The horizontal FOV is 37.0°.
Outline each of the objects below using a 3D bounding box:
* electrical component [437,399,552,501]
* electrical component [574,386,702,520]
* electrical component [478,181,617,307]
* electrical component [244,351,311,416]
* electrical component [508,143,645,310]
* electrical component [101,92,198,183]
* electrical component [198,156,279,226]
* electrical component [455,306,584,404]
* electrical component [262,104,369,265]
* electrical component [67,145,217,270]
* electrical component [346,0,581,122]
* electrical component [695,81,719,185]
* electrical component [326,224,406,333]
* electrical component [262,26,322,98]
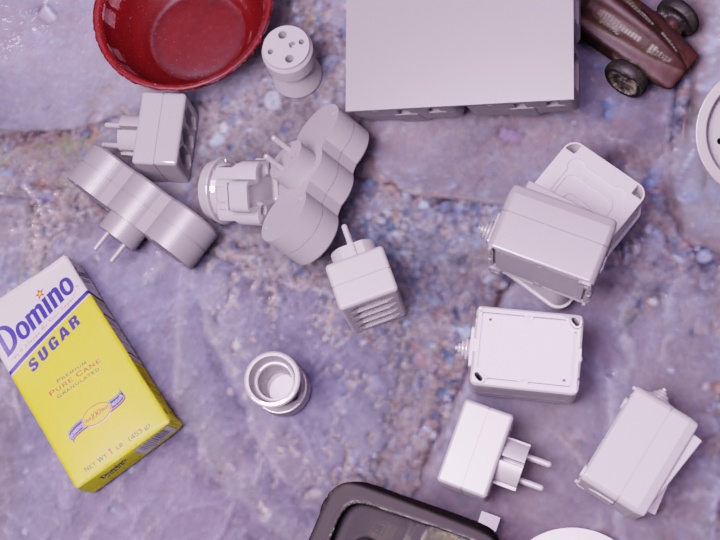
[{"bbox_3d":[0.107,0.145,0.823,0.077,0.047,0.065,19,77,12],"label":"electrical component"},{"bbox_3d":[0.212,0.134,0.805,0.061,0.061,0.096,32,80,15],"label":"electrical component"},{"bbox_3d":[0.136,-0.023,0.798,0.096,0.061,0.061,21,78,13],"label":"electrical component"},{"bbox_3d":[-0.065,0.092,0.856,0.045,0.055,0.045,-2,74,7],"label":"electrical component"},{"bbox_3d":[0.165,-0.034,0.862,0.078,0.057,0.113,38,82,16],"label":"electrical component"},{"bbox_3d":[-0.187,-0.116,0.936,0.077,0.047,0.065,4,75,7],"label":"electrical component"},{"bbox_3d":[-0.098,-0.066,0.900,0.057,0.078,0.058,3,103,26],"label":"electrical component"},{"bbox_3d":[0.122,0.067,0.836,0.096,0.061,0.061,5,75,9],"label":"electrical component"},{"bbox_3d":[-0.048,-0.080,0.877,0.052,0.074,0.138,-15,47,47],"label":"electrical component"},{"bbox_3d":[-0.196,-0.040,0.913,0.138,0.052,0.073,35,81,15],"label":"electrical component"},{"bbox_3d":[0.086,-0.183,0.891,0.186,0.060,0.105,0,87,17],"label":"electrical component"},{"bbox_3d":[0.322,-0.110,0.856,0.108,0.060,0.108,1,96,14],"label":"electrical component"},{"bbox_3d":[0.000,0.000,0.860,0.047,0.083,0.075,-20,72,1],"label":"electrical component"},{"bbox_3d":[-0.059,-0.181,0.934,0.045,0.055,0.045,-2,74,7],"label":"electrical component"}]
